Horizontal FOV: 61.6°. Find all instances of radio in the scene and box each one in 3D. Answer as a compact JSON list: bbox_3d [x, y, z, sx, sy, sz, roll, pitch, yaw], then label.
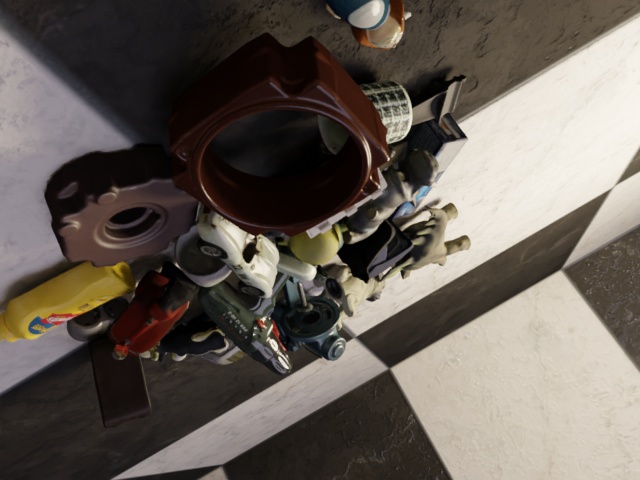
[{"bbox_3d":[-0.328,0.229,0.881,0.073,0.131,0.229,-12,169,-22],"label":"radio"}]

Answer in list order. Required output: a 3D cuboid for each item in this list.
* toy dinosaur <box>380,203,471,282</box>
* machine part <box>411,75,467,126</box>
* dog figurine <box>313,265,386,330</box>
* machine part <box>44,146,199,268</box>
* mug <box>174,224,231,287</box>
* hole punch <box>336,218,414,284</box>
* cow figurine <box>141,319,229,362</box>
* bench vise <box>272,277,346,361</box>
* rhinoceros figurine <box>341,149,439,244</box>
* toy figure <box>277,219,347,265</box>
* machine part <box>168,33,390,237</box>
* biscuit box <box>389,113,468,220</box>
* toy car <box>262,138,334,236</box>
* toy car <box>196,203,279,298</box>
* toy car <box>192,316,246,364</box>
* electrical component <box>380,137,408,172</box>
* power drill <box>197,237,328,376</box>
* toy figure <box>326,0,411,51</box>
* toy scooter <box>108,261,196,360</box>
[{"bbox_3d":[0.214,0.010,1.141,0.199,0.105,0.471,-23,161,-13],"label":"toy dinosaur"},{"bbox_3d":[0.144,-0.187,0.773,0.139,0.039,0.084,-25,162,-15],"label":"machine part"},{"bbox_3d":[0.087,0.091,1.217,0.190,0.121,0.172,-31,164,-35],"label":"dog figurine"},{"bbox_3d":[-0.228,-0.034,0.635,0.179,0.056,0.179,-25,157,-11],"label":"machine part"},{"bbox_3d":[-0.161,0.022,0.810,0.109,0.081,0.107,-39,169,-18],"label":"mug"},{"bbox_3d":[0.091,0.002,0.971,0.115,0.142,0.092,-50,146,18],"label":"hole punch"},{"bbox_3d":[-0.254,0.185,0.980,0.167,0.068,0.098,-9,171,-10],"label":"cow figurine"},{"bbox_3d":[-0.042,0.131,1.075,0.129,0.224,0.240,-26,126,-20],"label":"bench vise"},{"bbox_3d":[0.099,-0.063,0.812,0.112,0.073,0.190,-4,152,-41],"label":"rhinoceros figurine"},{"bbox_3d":[0.001,-0.005,0.882,0.082,0.089,0.180,-61,168,5],"label":"toy figure"},{"bbox_3d":[-0.043,-0.098,0.578,0.201,0.087,0.200,-29,137,24],"label":"machine part"},{"bbox_3d":[0.164,-0.118,0.902,0.059,0.063,0.202,-16,154,-30],"label":"biscuit box"},{"bbox_3d":[-0.031,-0.077,0.774,0.202,0.053,0.089,-37,159,7],"label":"toy car"},{"bbox_3d":[-0.104,0.012,0.728,0.056,0.073,0.201,-3,148,21],"label":"toy car"},{"bbox_3d":[-0.189,0.196,1.082,0.162,0.103,0.109,-29,157,4],"label":"toy car"},{"bbox_3d":[0.102,-0.125,0.838,0.078,0.045,0.102,-22,155,-14],"label":"electrical component"},{"bbox_3d":[-0.082,0.111,0.950,0.232,0.086,0.207,40,103,-18],"label":"power drill"},{"bbox_3d":[0.051,-0.235,0.551,0.064,0.057,0.154,7,175,29],"label":"toy figure"},{"bbox_3d":[-0.239,0.101,0.759,0.135,0.075,0.184,-50,-165,-6],"label":"toy scooter"}]
